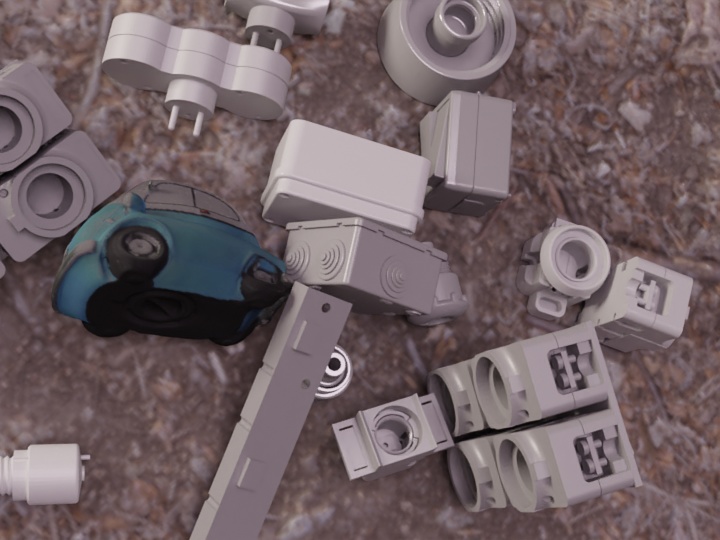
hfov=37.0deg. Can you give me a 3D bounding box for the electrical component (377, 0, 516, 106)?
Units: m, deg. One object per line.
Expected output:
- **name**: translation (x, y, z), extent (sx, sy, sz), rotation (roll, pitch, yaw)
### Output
- **electrical component**: translation (0.074, -0.193, 0.868), extent (0.108, 0.060, 0.108), rotation (3, 77, -15)

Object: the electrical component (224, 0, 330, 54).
- **electrical component**: translation (-0.068, -0.199, 0.840), extent (0.077, 0.044, 0.079), rotation (15, 74, -11)

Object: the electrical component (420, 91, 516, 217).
- **electrical component**: translation (0.082, -0.098, 0.849), extent (0.061, 0.062, 0.096), rotation (8, 76, -13)

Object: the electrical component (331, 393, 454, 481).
- **electrical component**: translation (0.021, 0.124, 0.781), extent (0.081, 0.063, 0.042), rotation (-14, 71, -17)

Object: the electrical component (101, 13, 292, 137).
- **electrical component**: translation (-0.125, -0.136, 0.806), extent (0.138, 0.052, 0.073), rotation (14, 75, -12)

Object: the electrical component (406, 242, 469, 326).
- **electrical component**: translation (0.055, 0.010, 0.828), extent (0.048, 0.048, 0.062), rotation (-8, 74, -17)

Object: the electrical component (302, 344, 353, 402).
- **electrical component**: translation (-0.026, 0.072, 0.782), extent (0.043, 0.062, 0.043), rotation (3, 77, -14)

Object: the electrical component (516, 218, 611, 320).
- **electrical component**: translation (0.162, -0.004, 0.852), extent (0.058, 0.057, 0.078), rotation (18, 74, -11)

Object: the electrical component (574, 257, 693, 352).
- **electrical component**: translation (0.216, 0.030, 0.842), extent (0.056, 0.089, 0.050), rotation (20, 74, -10)

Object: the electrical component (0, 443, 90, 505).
- **electrical component**: translation (-0.223, 0.138, 0.726), extent (0.078, 0.040, 0.040), rotation (1, 78, -15)

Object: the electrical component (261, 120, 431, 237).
- **electrical component**: translation (-0.012, -0.059, 0.807), extent (0.113, 0.078, 0.057), rotation (16, 71, -11)

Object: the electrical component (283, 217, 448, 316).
- **electrical component**: translation (0.000, 0.000, 0.779), extent (0.100, 0.100, 0.048), rotation (21, 76, -37)

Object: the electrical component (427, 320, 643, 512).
- **electrical component**: translation (0.108, 0.107, 0.744), extent (0.060, 0.186, 0.105), rotation (-13, 82, -17)

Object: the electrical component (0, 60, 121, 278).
- **electrical component**: translation (-0.268, -0.044, 0.718), extent (0.186, 0.060, 0.105), rotation (-40, 114, -16)

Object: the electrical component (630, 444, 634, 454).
- **electrical component**: translation (0.161, 0.138, 0.817), extent (0.047, 0.083, 0.075), rotation (21, 112, -10)
